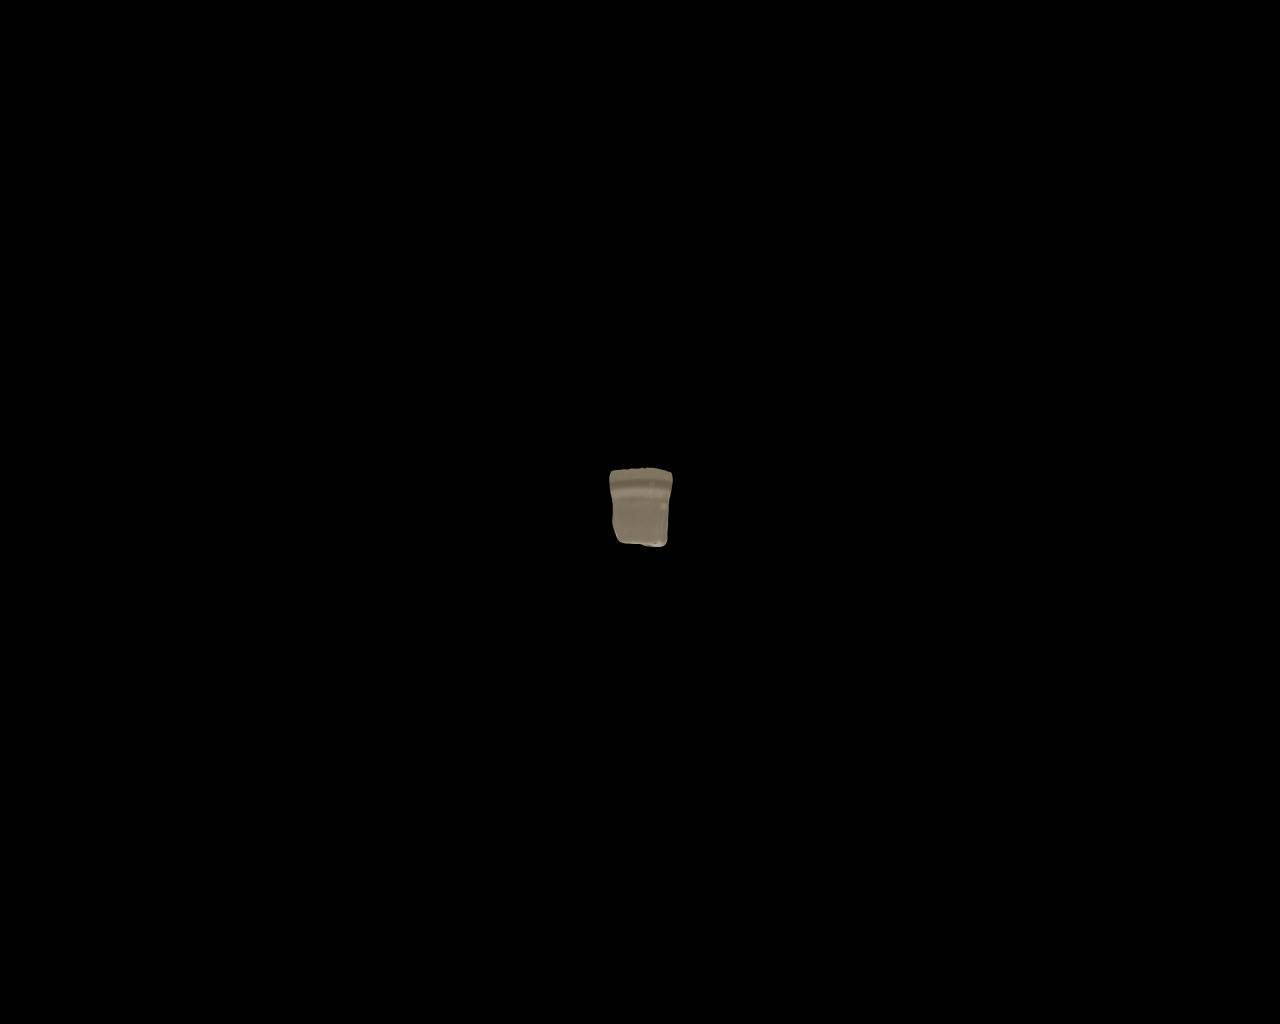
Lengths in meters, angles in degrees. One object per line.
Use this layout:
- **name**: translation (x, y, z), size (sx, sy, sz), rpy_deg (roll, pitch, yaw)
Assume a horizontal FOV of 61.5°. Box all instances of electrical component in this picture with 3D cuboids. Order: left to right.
- **electrical component**: translation (0.001, -0.003, 0.650), size (0.040, 0.046, 0.040), rpy_deg (0, -7, 0)
